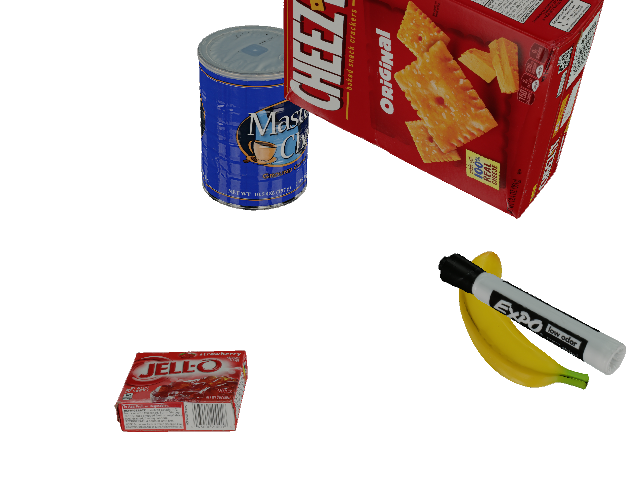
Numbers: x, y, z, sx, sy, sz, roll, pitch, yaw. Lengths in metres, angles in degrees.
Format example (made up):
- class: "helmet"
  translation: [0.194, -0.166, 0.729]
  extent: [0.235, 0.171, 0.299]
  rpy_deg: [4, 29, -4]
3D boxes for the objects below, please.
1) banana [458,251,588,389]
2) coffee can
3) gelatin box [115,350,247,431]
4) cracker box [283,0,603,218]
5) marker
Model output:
- class: "banana"
  translation: [0.155, 0.069, 0.919]
  extent: [0.069, 0.037, 0.198]
  rpy_deg: [7, 30, -21]
- class: "coffee can"
  translation: [-0.061, -0.114, 0.990]
  extent: [0.103, 0.140, 0.103]
  rpy_deg: [2, 35, -1]
- class: "gelatin box"
  translation: [-0.104, 0.113, 0.810]
  extent: [0.089, 0.030, 0.073]
  rpy_deg: [-1, 24, 5]
- class: "cracker box"
  translation: [0.075, -0.131, 0.757]
  extent: [0.214, 0.164, 0.072]
  rpy_deg: [29, 55, 20]
- class: "marker"
  translation: [0.115, 0.038, 0.601]
  extent: [0.121, 0.020, 0.020]
  rpy_deg: [31, 19, 36]
